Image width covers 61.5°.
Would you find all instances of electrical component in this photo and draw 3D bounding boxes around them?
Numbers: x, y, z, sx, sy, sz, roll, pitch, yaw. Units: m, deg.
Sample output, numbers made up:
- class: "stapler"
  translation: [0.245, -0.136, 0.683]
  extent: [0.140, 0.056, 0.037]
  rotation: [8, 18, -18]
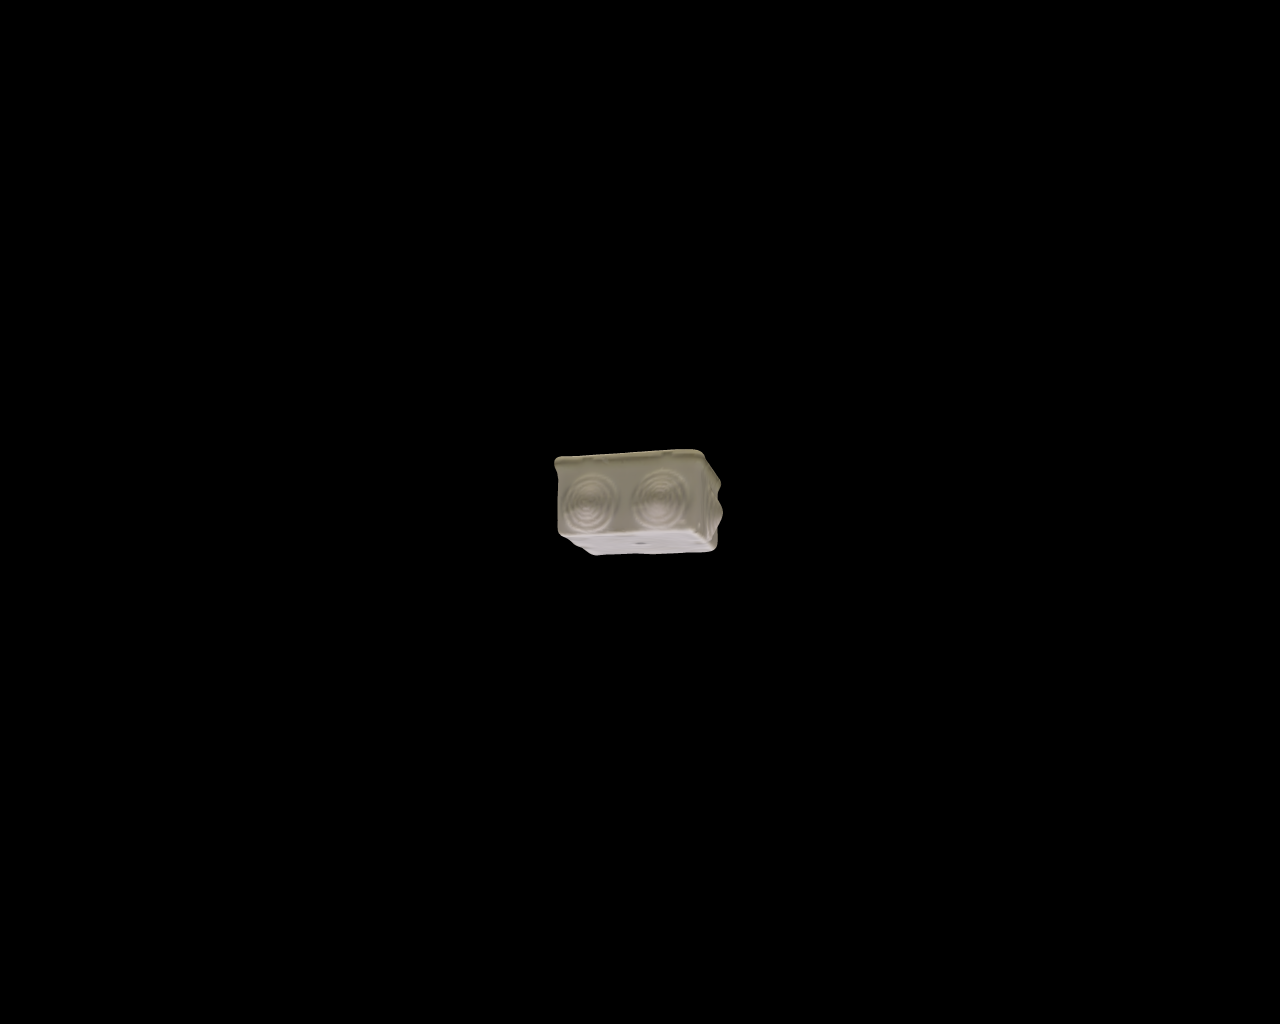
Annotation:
- class: "electrical component"
  translation: [0.001, -0.003, 0.650]
  extent: [0.100, 0.048, 0.099]
  rotation: [-2, -11, 12]
